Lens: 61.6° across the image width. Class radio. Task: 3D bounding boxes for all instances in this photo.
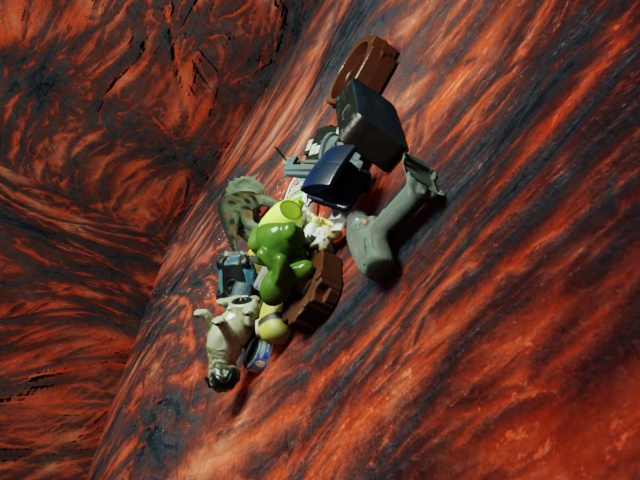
[{"bbox_3d":[0.105,-0.253,1.154,0.073,0.131,0.230,-50,24,28],"label":"radio"}]

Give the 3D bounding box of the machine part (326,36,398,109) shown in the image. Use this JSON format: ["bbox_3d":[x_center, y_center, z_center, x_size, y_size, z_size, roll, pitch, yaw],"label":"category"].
[{"bbox_3d":[0.110,-0.431,1.431,0.201,0.087,0.201,-62,20,7],"label":"machine part"}]

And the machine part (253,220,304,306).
[{"bbox_3d":[-0.097,0.057,1.335,0.243,0.079,0.079,-65,20,-3],"label":"machine part"}]

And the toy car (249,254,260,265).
[{"bbox_3d":[-0.133,0.014,1.401,0.089,0.053,0.202,-63,-12,9],"label":"toy car"}]

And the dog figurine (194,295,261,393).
[{"bbox_3d":[-0.194,0.237,1.239,0.121,0.172,0.190,20,122,54],"label":"dog figurine"}]

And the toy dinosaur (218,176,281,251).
[{"bbox_3d":[-0.239,-0.087,1.626,0.131,0.192,0.405,-65,-5,23],"label":"toy dinosaur"}]

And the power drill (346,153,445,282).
[{"bbox_3d":[0.117,-0.050,0.949,0.207,0.086,0.232,-47,24,25],"label":"power drill"}]

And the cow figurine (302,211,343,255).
[{"bbox_3d":[-0.004,-0.004,1.199,0.098,0.068,0.167,-67,17,5],"label":"cow figurine"}]

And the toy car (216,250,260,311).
[{"bbox_3d":[-0.208,0.102,1.398,0.103,0.109,0.161,-32,-64,-75],"label":"toy car"}]

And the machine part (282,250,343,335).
[{"bbox_3d":[-0.019,0.105,1.118,0.179,0.056,0.179,-52,22,30],"label":"machine part"}]

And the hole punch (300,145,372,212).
[{"bbox_3d":[0.024,-0.130,1.070,0.116,0.092,0.142,18,68,35],"label":"hole punch"}]

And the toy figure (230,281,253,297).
[{"bbox_3d":[-0.201,0.178,1.312,0.058,0.064,0.154,8,86,58],"label":"toy figure"}]

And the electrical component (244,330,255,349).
[{"bbox_3d":[-0.181,0.226,1.374,0.074,0.047,0.119,-60,22,6],"label":"electrical component"}]

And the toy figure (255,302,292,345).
[{"bbox_3d":[-0.092,0.148,1.208,0.089,0.082,0.180,-40,28,52],"label":"toy figure"}]

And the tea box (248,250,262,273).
[{"bbox_3d":[-0.205,0.118,1.535,0.169,0.068,0.098,-61,21,8],"label":"tea box"}]

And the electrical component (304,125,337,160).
[{"bbox_3d":[0.023,-0.240,1.392,0.134,0.058,0.115,-8,52,42],"label":"electrical component"}]

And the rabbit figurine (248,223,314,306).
[{"bbox_3d":[-0.075,0.055,1.129,0.159,0.121,0.170,-12,70,60],"label":"rabbit figurine"}]

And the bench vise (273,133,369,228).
[{"bbox_3d":[0.009,-0.160,1.222,0.241,0.128,0.223,6,57,30],"label":"bench vise"}]
